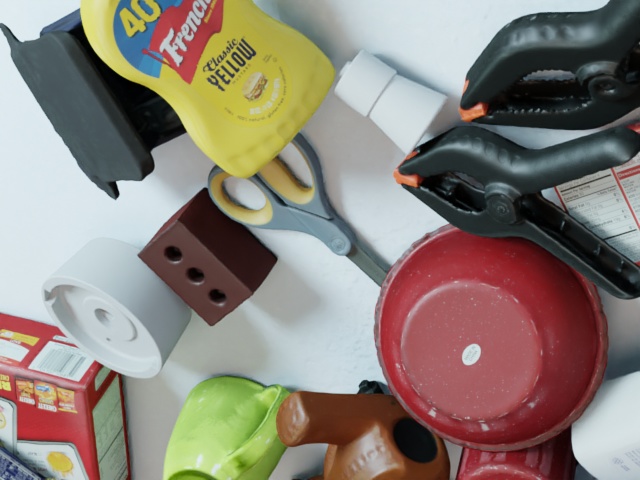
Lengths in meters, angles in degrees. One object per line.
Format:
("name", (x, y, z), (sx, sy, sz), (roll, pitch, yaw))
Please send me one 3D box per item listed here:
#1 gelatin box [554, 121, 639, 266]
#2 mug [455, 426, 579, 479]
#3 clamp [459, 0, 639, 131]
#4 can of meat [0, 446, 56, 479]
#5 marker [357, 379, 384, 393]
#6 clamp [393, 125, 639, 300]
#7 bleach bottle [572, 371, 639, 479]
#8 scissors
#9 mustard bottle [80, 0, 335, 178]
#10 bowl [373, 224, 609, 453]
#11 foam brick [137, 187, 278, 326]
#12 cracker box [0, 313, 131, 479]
("gelatin box", (0.193, -0.025, 0.664), (0.073, 0.030, 0.089), (-20, 110, 29))
("mug", (0.150, 0.175, 0.773), (0.117, 0.081, 0.093), (45, 124, -11))
("clamp", (0.172, -0.096, 0.597), (0.164, 0.036, 0.210), (31, 152, -31))
("can of meat", (-0.278, 0.211, 0.876), (0.084, 0.057, 0.102), (36, 127, -3))
("marker", (0.065, 0.156, 0.830), (0.020, 0.020, 0.121), (-24, 111, 30))
("clamp", (0.127, -0.021, 0.658), (0.172, 0.039, 0.120), (11, 129, 42))
("bleach bottle", (0.279, 0.100, 0.646), (0.102, 0.068, 0.251), (31, 143, -25))
("scissors", (-0.005, 0.001, 0.759), (0.096, 0.016, 0.201), (-22, 111, 31))
("mustard bottle", (-0.084, -0.130, 0.637), (0.096, 0.058, 0.191), (-49, 117, -3))
("bowl", (0.104, 0.068, 0.701), (0.162, 0.055, 0.162), (3, 97, 21))
("foam brick", (-0.081, 0.013, 0.771), (0.078, 0.051, 0.053), (45, 124, -11))
("cracker box", (-0.250, 0.168, 0.918), (0.164, 0.072, 0.214), (11, 125, 14))
